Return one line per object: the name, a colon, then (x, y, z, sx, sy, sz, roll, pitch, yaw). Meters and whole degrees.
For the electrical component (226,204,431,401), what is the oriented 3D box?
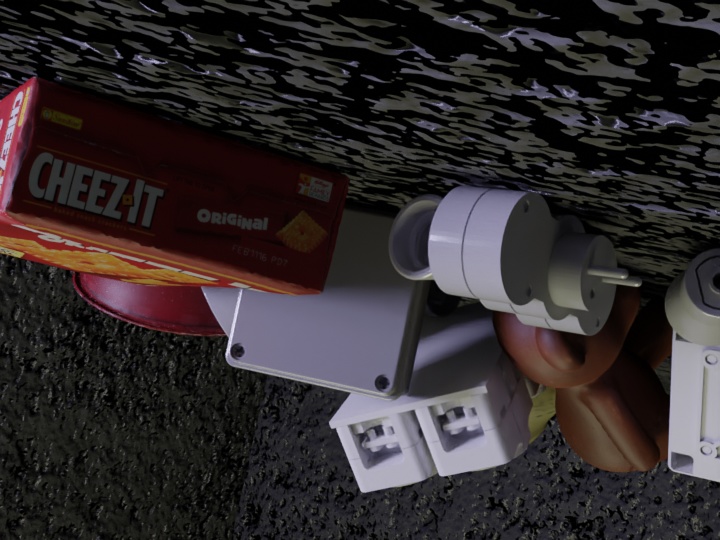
electrical component: (-0.015, 0.015, 0.655, 0.109, 0.108, 0.056, 11, 177, 12)

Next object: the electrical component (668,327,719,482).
electrical component: (0.235, 0.068, 0.607, 0.109, 0.108, 0.056, 9, -150, 28)

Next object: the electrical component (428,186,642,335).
electrical component: (0.098, -0.001, 0.521, 0.074, 0.052, 0.138, 9, 173, 35)

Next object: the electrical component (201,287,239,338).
electrical component: (-0.062, 0.010, 0.761, 0.060, 0.108, 0.108, -29, 163, 12)

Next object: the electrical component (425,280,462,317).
electrical component: (0.024, 0.007, 0.817, 0.079, 0.044, 0.077, 17, 173, -42)

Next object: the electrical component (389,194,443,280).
electrical component: (0.049, -0.012, 0.562, 0.055, 0.045, 0.045, 16, 173, -44)

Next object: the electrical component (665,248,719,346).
electrical component: (0.180, 0.012, 0.545, 0.044, 0.044, 0.065, 11, 170, 14)

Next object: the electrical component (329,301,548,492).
electrical component: (0.065, 0.082, 0.745, 0.105, 0.060, 0.186, -16, -168, 22)
